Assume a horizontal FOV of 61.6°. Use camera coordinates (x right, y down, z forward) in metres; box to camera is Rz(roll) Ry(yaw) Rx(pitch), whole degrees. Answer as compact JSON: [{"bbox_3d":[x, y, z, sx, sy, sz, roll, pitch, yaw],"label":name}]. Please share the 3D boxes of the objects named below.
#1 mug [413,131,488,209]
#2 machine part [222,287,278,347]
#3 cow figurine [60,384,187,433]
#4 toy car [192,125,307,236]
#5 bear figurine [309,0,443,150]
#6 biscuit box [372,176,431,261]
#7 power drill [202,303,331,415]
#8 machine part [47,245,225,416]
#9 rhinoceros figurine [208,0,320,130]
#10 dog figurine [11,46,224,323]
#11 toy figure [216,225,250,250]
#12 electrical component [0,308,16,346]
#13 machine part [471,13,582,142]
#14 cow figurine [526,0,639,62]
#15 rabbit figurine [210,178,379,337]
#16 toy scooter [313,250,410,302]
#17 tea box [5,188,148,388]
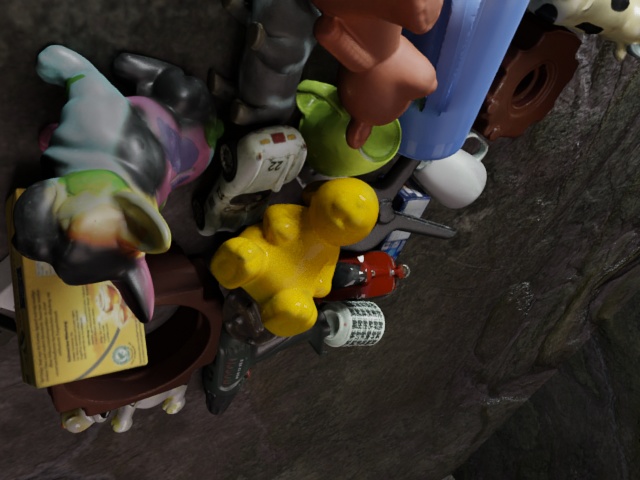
[{"bbox_3d":[0.183,-0.107,0.760,0.107,0.081,0.109,22,123,-41],"label":"mug"},{"bbox_3d":[-0.075,0.083,0.688,0.079,0.079,0.243,-37,178,0],"label":"machine part"},{"bbox_3d":[-0.266,0.207,0.741,0.167,0.068,0.098,-8,132,-40],"label":"cow figurine"},{"bbox_3d":[-0.079,-0.055,0.565,0.073,0.056,0.201,-16,165,-32],"label":"toy car"},{"bbox_3d":[0.059,-0.158,0.429,0.120,0.132,0.195,-59,148,-20],"label":"bear figurine"},{"bbox_3d":[0.089,-0.002,0.815,0.059,0.063,0.202,-8,137,-37],"label":"biscuit box"},{"bbox_3d":[-0.091,0.182,0.869,0.207,0.086,0.231,-13,137,-20],"label":"power drill"},{"bbox_3d":[-0.226,0.108,0.645,0.201,0.087,0.200,-12,138,-30],"label":"machine part"},{"bbox_3d":[-0.029,-0.184,0.485,0.112,0.073,0.190,-2,133,-39],"label":"rhinoceros figurine"},{"bbox_3d":[-0.140,-0.046,0.422,0.191,0.219,0.108,-5,138,-37],"label":"dog figurine"},{"bbox_3d":[-0.056,0.001,0.695,0.154,0.058,0.064,-20,145,-30],"label":"toy figure"},{"bbox_3d":[-0.357,0.096,0.568,0.094,0.021,0.063,-38,146,0],"label":"electrical component"},{"bbox_3d":[0.274,-0.217,0.733,0.179,0.056,0.179,-25,144,-20],"label":"machine part"},{"bbox_3d":[0.332,-0.283,0.643,0.195,0.127,0.085,-3,136,-37],"label":"cow figurine"},{"bbox_3d":[-0.001,-0.002,0.560,0.173,0.122,0.162,-41,-178,33],"label":"rabbit figurine"},{"bbox_3d":[0.043,0.048,0.751,0.135,0.075,0.184,-3,177,-26],"label":"toy scooter"},{"bbox_3d":[-0.223,0.040,0.492,0.098,0.169,0.068,-3,176,-38],"label":"tea box"}]
